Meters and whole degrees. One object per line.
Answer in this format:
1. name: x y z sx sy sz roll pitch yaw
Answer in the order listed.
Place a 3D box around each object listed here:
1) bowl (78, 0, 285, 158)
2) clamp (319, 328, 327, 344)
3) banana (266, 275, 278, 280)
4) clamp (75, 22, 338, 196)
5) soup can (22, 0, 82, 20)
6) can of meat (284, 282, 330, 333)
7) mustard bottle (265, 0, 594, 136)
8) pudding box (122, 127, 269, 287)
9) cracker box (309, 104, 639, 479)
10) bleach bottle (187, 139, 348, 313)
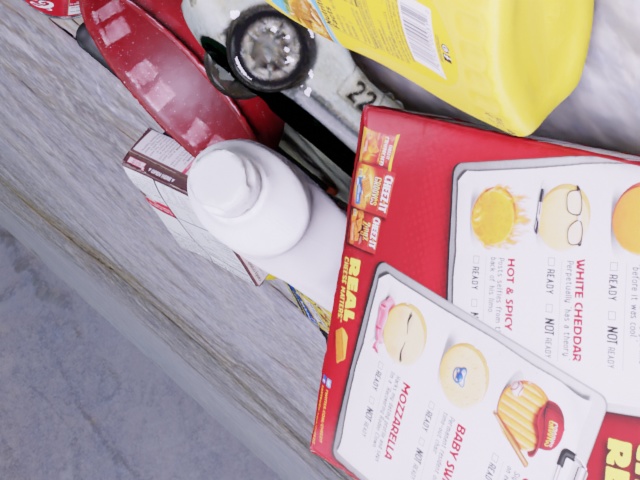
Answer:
1. bowl: -0.072 -0.106 0.651 0.162 0.055 0.162 41 164 13
2. clamp: 0.017 0.075 0.934 0.120 0.039 0.171 12 141 53
3. banana: -0.046 0.001 0.900 0.070 0.037 0.198 40 167 13
4. clamp: -0.074 -0.071 0.783 0.210 0.036 0.164 34 170 20
5. soup can: -0.153 -0.181 0.639 0.068 0.068 0.102 46 164 -5
6. can of meat: 0.021 0.042 0.805 0.084 0.057 0.102 36 163 33
7. mustard bottle: 0.011 -0.115 0.410 0.192 0.058 0.096 33 161 35
8. pudding box: -0.084 -0.023 0.784 0.090 0.039 0.113 24 158 35
9. cracker box: 0.094 0.044 0.416 0.071 0.164 0.214 1 -167 -39
10. bleach bottle: -0.004 0.001 0.600 0.103 0.068 0.250 38 -178 20
